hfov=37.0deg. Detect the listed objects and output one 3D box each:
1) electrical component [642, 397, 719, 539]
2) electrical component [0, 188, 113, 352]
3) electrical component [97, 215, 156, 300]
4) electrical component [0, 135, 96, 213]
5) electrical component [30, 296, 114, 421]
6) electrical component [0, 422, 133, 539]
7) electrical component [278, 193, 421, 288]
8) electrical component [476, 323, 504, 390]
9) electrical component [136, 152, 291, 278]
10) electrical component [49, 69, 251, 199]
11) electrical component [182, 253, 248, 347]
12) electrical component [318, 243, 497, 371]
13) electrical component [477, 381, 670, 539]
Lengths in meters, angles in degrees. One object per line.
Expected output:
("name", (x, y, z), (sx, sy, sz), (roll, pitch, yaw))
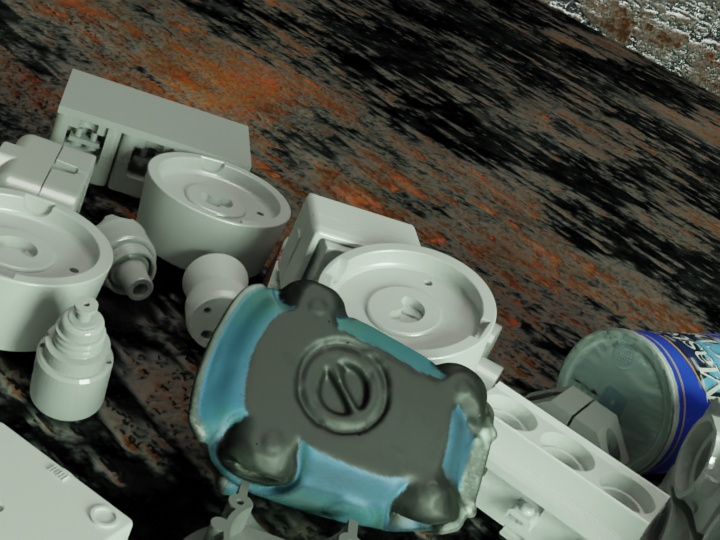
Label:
("electrical component", (0.211, 0.164, 0.613), (0.060, 0.105, 0.186), (23, 24, 0))
("electrical component", (-0.204, 0.004, 0.621), (0.108, 0.060, 0.108), (20, 24, -9))
("electrical component", (-0.154, -0.005, 0.707), (0.043, 0.043, 0.062), (5, 32, -37))
("electrical component", (-0.220, -0.051, 0.729), (0.059, 0.053, 0.095), (18, 24, -13))
("electrical component", (-0.151, 0.045, 0.570), (0.040, 0.078, 0.040), (14, 39, -12))
("electrical component", (-0.156, 0.115, 0.447), (0.100, 0.048, 0.100), (31, 25, 17))
("electrical component", (0.000, 0.000, 0.721), (0.096, 0.061, 0.061), (17, 28, -18))
("electrical component", (0.075, 0.074, 0.742), (0.074, 0.052, 0.138), (29, 24, 11))
("electrical component", (-0.111, -0.034, 0.786), (0.108, 0.060, 0.108), (20, 24, -9))
("electrical component", (-0.169, -0.095, 0.860), (0.150, 0.061, 0.089), (17, 25, -16))
("electrical component", (-0.093, 0.021, 0.707), (0.045, 0.045, 0.055), (15, 26, -20))
("electrical component", (0.024, 0.040, 0.656), (0.108, 0.060, 0.108), (6, 38, -4))
("electrical component", (0.112, 0.131, 0.645), (0.121, 0.063, 0.079), (34, 25, 21))
